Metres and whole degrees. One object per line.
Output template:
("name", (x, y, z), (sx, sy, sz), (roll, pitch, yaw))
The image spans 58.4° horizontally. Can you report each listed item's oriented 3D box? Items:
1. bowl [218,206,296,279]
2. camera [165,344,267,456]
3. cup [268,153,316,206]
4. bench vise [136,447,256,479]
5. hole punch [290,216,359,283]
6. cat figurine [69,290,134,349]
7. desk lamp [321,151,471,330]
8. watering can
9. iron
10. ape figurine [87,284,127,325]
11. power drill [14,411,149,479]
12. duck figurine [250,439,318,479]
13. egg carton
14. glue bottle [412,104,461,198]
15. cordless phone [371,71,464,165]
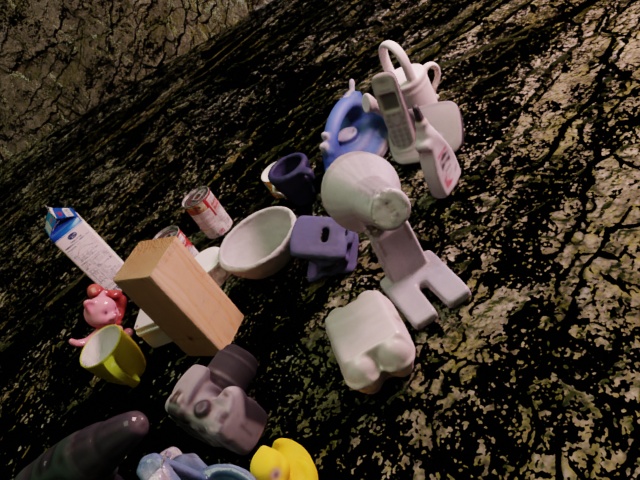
("bowl", (-0.103, 0.018, 1.078), (0.167, 0.075, 0.167), (-21, 36, 16))
("camera", (-0.143, 0.220, 0.837), (0.142, 0.101, 0.137), (3, 48, 40))
("cup", (-0.039, -0.117, 1.176), (0.117, 0.095, 0.092), (13, 55, 46))
("bench vise", (-0.152, 0.297, 0.644), (0.206, 0.220, 0.122), (2, 47, 40))
("hole punch", (0.009, 0.004, 0.993), (0.101, 0.091, 0.108), (-17, 37, 21))
("cat figurine", (-0.433, 0.166, 1.115), (0.067, 0.118, 0.128), (2, 47, 40))
("desk lamp", (0.103, -0.014, 0.833), (0.118, 0.214, 0.202), (-34, 35, -3))
("watering can", (0.167, -0.311, 1.166), (0.100, 0.195, 0.173), (14, 56, 47))
("iron", (0.053, -0.208, 1.176), (0.118, 0.142, 0.258), (-3, 44, 36))
("ape figurine", (-0.450, 0.129, 1.196), (0.078, 0.092, 0.075), (-46, 37, -19))
("power drill", (-0.261, 0.311, 0.721), (0.229, 0.209, 0.075), (-25, 35, 10))
("duck figurine", (-0.052, 0.284, 0.700), (0.077, 0.086, 0.104), (-23, 36, 13))
("egg carton", (0.069, 0.139, 0.799), (0.107, 0.070, 0.150), (-31, 35, 3))
("glue bottle", (0.190, -0.157, 0.977), (0.037, 0.174, 0.078), (1, 47, 39))
("cordless phone", (0.181, -0.239, 1.073), (0.147, 0.185, 0.094), (-11, 40, 28))
